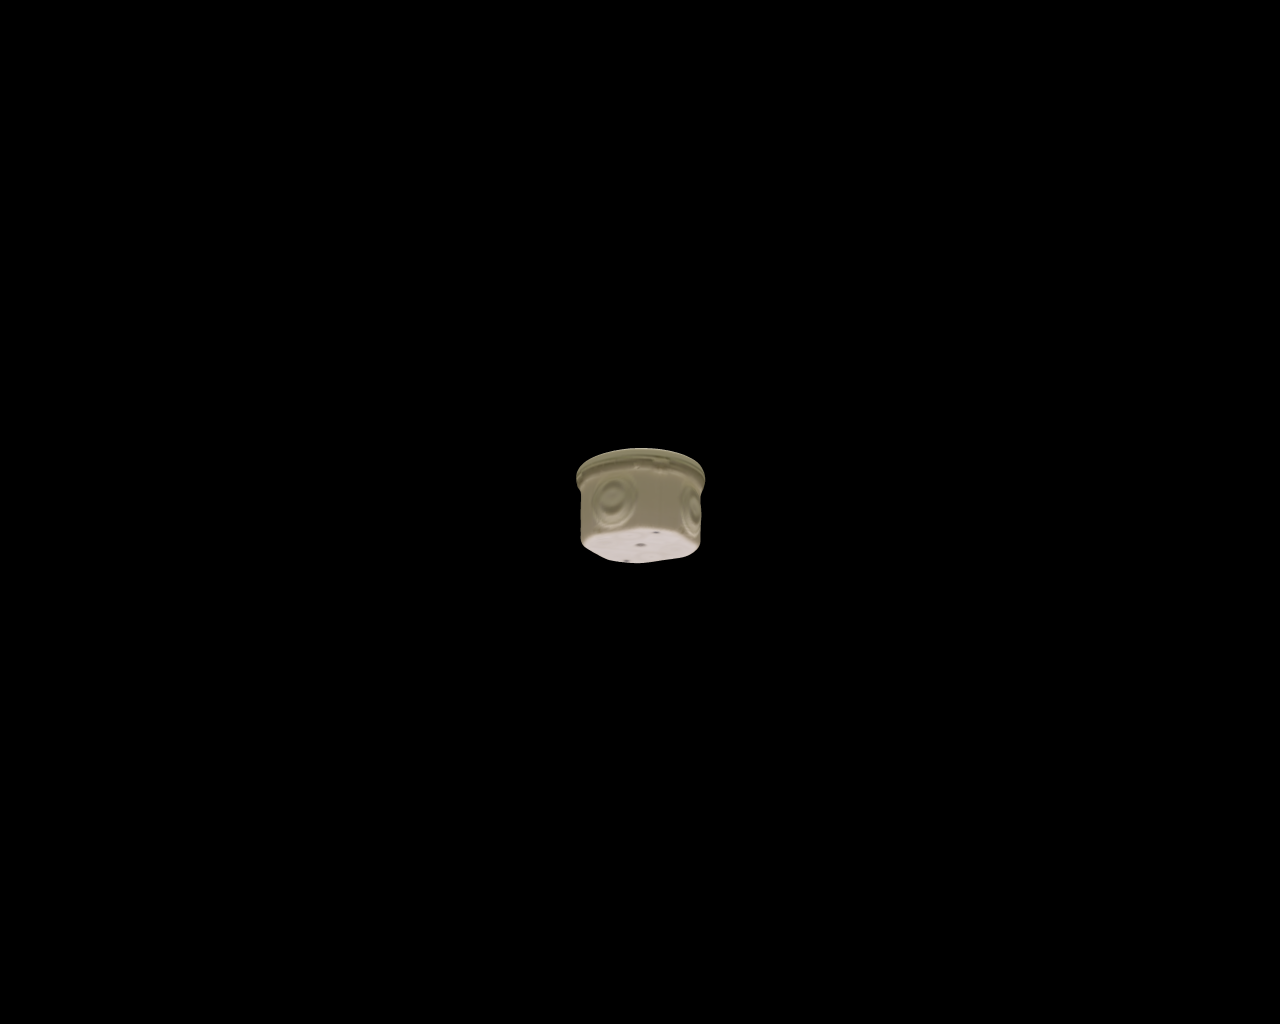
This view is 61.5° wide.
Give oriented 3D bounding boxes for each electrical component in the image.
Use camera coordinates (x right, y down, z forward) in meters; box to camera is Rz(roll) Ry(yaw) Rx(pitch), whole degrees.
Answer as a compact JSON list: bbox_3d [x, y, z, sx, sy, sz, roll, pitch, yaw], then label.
[{"bbox_3d":[0.001,-0.003,0.650,0.080,0.051,0.080,0,-20,0],"label":"electrical component"}]
